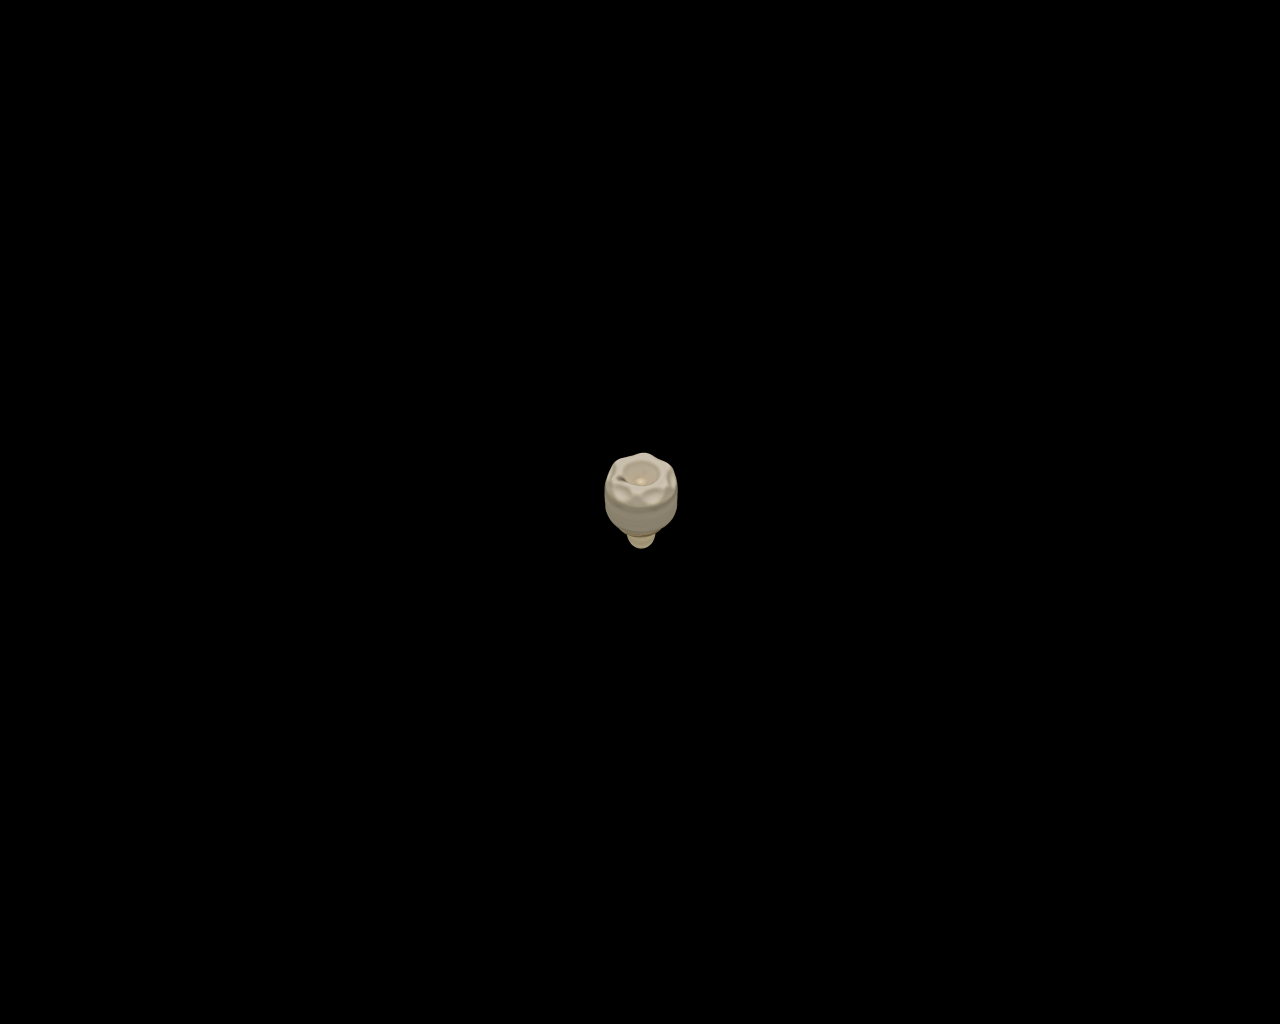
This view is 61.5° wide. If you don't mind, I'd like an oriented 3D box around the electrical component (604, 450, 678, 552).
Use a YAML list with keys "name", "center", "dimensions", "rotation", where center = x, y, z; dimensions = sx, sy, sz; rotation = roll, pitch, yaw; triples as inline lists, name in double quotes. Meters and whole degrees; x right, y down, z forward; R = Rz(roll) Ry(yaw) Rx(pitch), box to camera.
- name: "electrical component"
  center: [0.001, -0.003, 0.650]
  dimensions: [0.043, 0.043, 0.062]
  rotation: [0, -45, 0]
